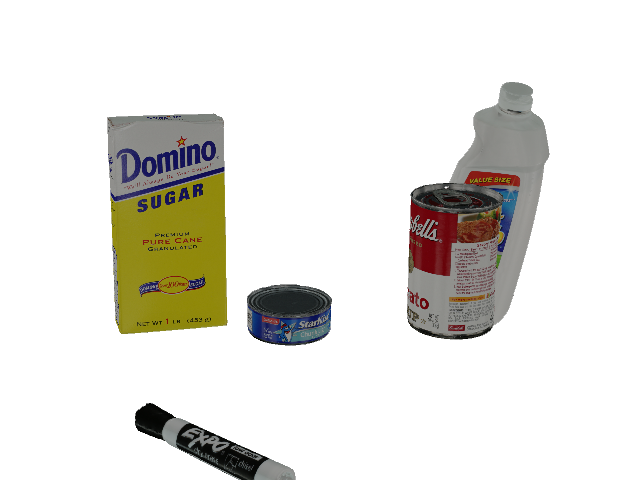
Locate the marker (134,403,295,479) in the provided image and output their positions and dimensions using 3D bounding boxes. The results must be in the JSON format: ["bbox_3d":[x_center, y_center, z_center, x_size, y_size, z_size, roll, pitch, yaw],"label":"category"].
[{"bbox_3d":[-0.066,0.122,0.629,0.121,0.020,0.020,16,10,37],"label":"marker"}]

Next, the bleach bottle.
[{"bbox_3d":[0.161,-0.039,1.047,0.103,0.251,0.068,22,37,21],"label":"bleach bottle"}]

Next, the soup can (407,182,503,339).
[{"bbox_3d":[0.100,0.014,0.799,0.068,0.102,0.068,0,19,0],"label":"soup can"}]

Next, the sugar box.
[{"bbox_3d":[-0.126,-0.015,0.885,0.093,0.176,0.048,-4,16,-16],"label":"sugar box"}]

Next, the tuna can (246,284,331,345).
[{"bbox_3d":[-0.032,0.075,1.074,0.086,0.034,0.086,1,18,-1],"label":"tuna can"}]
